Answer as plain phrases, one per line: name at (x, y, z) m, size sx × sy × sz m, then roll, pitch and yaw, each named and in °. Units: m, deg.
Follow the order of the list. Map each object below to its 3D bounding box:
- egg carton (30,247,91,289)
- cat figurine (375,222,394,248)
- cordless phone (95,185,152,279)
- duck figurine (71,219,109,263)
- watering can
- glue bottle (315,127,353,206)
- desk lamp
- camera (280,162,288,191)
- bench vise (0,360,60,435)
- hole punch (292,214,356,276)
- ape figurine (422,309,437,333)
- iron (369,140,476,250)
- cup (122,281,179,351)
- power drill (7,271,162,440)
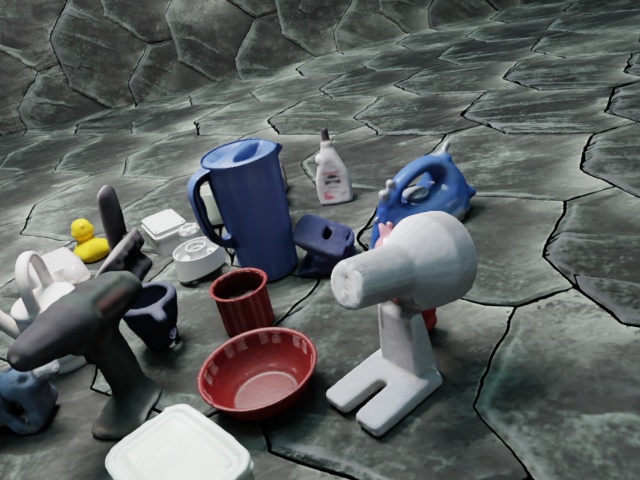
egg carton at (-0.522, 0.072, 1.142) m, size 0.107 × 0.069 × 0.149 m, roll -30°, pitch 33°, yaw -30°
cat figurine at (0.118, 0.018, 0.930) m, size 0.067 × 0.118 × 0.128 m, roll -8°, pitch 28°, yaw 9°
cordless phone at (-0.409, -0.002, 1.110) m, size 0.094 × 0.185 × 0.147 m, roll -10°, pitch 28°, yaw 5°
duck figurine at (-0.516, -0.004, 1.264) m, size 0.078 × 0.086 × 0.104 m, roll -30°, pitch 32°, yaw -29°
watering can at (-0.437, 0.111, 0.902) m, size 0.173 × 0.194 × 0.100 m, roll -24°, pitch 30°, yaw -21°
glue bottle at (0.022, -0.161, 1.242) m, size 0.078 × 0.173 × 0.037 m, roll -10°, pitch 28°, yaw 4°
desk lamp at (0.096, 0.090, 0.702) m, size 0.204 × 0.214 × 0.117 m, roll -31°, pitch 33°, yaw -31°
camera at (-0.143, -0.131, 1.333) m, size 0.143 × 0.101 × 0.136 m, roll -17°, pitch 28°, yaw -9°
bench vise at (-0.472, 0.169, 0.781) m, size 0.208 × 0.220 × 0.121 m, roll -20°, pitch 29°, yaw -15°
hole punch at (0.009, 0.004, 1.030) m, size 0.101 × 0.091 × 0.109 m, roll -4°, pitch 29°, yaw 16°
ape figurine at (0.125, 0.098, 0.807) m, size 0.078 × 0.092 × 0.076 m, roll -11°, pitch 28°, yaw 2°
iron at (0.174, -0.081, 1.065) m, size 0.259 × 0.142 × 0.118 m, roll -31°, pitch 33°, yaw -31°
cup at (-0.254, 0.130, 0.898) m, size 0.092 × 0.095 × 0.117 m, roll -27°, pitch 31°, yaw -25°
power drill at (-0.288, 0.153, 0.747) m, size 0.075 × 0.209 × 0.229 m, roll -6°, pitch 29°, yaw 13°
